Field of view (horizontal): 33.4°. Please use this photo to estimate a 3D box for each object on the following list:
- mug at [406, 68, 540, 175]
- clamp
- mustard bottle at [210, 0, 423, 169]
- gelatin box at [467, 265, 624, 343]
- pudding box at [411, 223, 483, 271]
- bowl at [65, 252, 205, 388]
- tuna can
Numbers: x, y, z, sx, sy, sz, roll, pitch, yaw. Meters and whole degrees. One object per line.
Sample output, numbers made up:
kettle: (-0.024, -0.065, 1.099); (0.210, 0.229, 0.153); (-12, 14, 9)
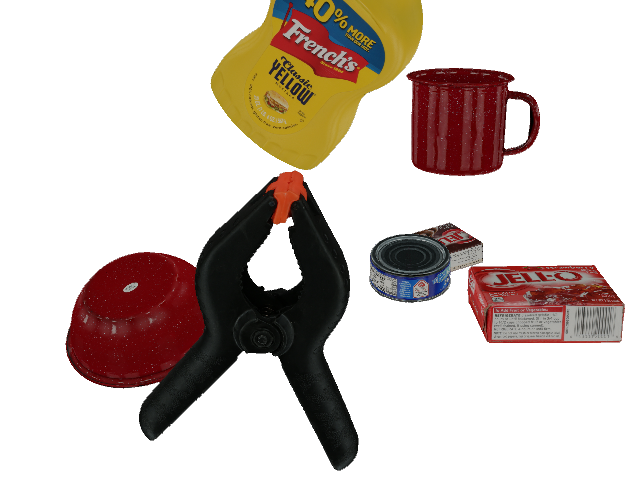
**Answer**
mug: (0.133, -0.104, 0.935); (0.117, 0.081, 0.093); (4, 17, 12)
clamp: (-0.039, 0.047, 0.557); (0.120, 0.171, 0.039); (-1, 24, -3)
mustard bottle: (0.009, -0.131, 0.674); (0.192, 0.096, 0.058); (-46, 2, 46)
gelatin box: (0.146, 0.040, 0.701); (0.089, 0.030, 0.073); (0, 18, -1)
pudding box: (0.173, 0.016, 1.600); (0.113, 0.039, 0.090); (-18, 26, -20)
bowl: (-0.171, 0.061, 1.008); (0.162, 0.055, 0.162); (-9, 41, 7)
tuna can: (0.094, 0.028, 1.121); (0.086, 0.034, 0.086); (-1, 31, 1)
